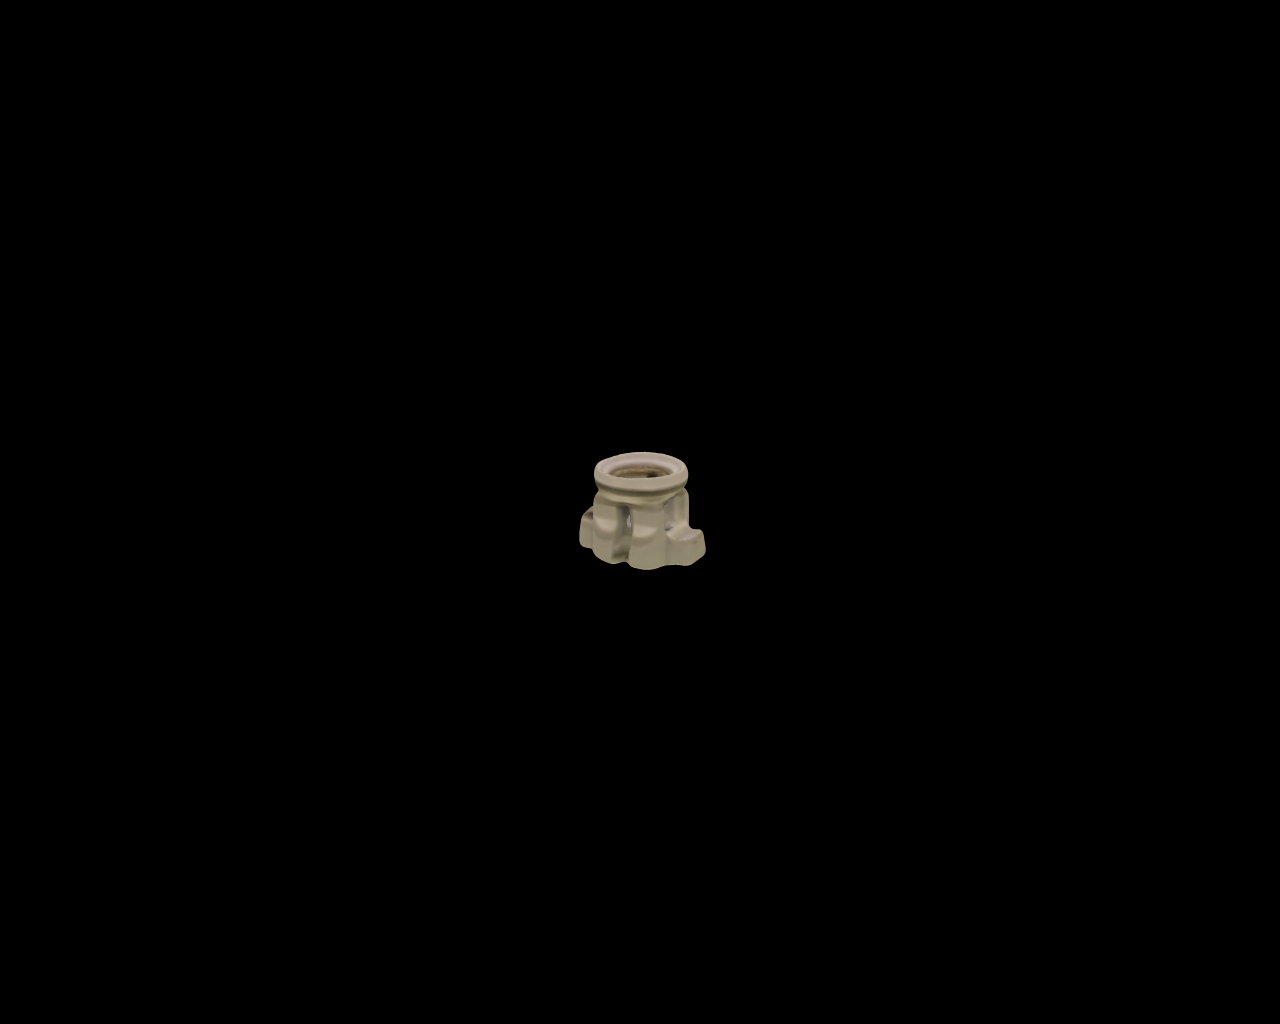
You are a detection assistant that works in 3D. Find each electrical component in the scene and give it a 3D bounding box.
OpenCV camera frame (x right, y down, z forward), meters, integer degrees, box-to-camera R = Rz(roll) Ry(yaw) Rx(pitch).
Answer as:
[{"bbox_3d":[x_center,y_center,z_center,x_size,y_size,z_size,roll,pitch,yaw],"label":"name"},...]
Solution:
[{"bbox_3d":[0.001,-0.003,0.650,0.078,0.056,0.058,11,23,27],"label":"electrical component"}]
